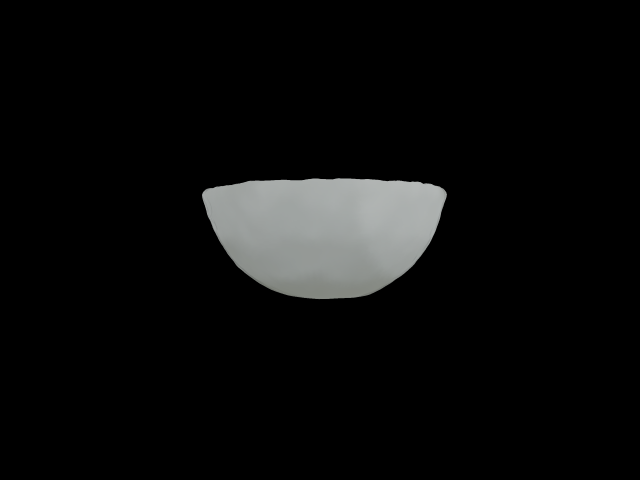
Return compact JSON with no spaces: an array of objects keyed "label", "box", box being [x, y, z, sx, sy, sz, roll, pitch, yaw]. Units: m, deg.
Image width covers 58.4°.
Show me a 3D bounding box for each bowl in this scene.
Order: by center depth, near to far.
[{"label":"bowl","box":[0.004,0.001,0.400,0.167,0.075,0.167,0,0,0]}]
